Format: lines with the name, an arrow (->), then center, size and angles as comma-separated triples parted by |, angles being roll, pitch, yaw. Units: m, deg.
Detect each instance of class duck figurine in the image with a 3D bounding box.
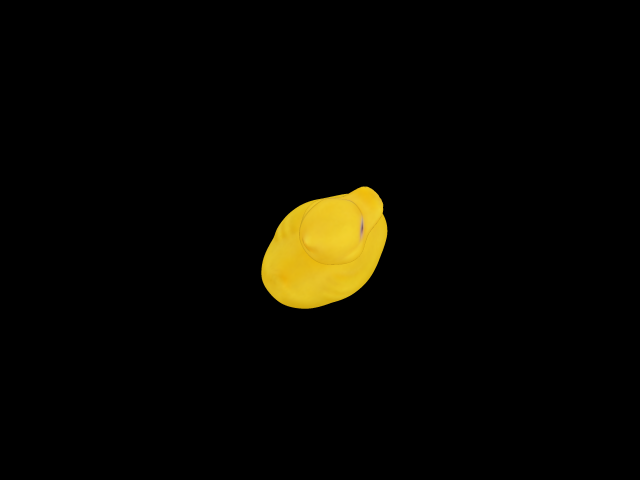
duck figurine -> 0.004, 0.001, 0.400 | 0.104, 0.086, 0.077 | -38, 81, -7
